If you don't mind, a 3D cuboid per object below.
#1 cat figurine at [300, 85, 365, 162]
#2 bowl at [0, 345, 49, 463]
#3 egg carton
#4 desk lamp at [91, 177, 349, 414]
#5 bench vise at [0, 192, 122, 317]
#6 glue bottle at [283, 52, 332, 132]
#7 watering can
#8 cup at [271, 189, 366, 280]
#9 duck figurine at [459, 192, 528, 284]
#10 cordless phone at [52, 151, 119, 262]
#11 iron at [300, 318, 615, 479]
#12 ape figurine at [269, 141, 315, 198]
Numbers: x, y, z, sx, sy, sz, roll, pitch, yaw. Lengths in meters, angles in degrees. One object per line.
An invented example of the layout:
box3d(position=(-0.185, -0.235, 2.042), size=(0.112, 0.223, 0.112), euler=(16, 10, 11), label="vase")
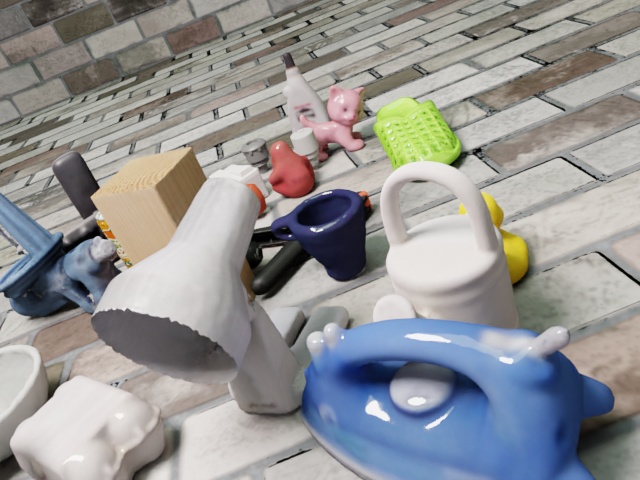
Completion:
box3d(position=(0.027, -0.213, 0.996), size=(0.127, 0.118, 0.067), euler=(-18, 30, 8), label="cat figurine")
box3d(position=(-0.369, 0.200, 0.634), size=(0.167, 0.075, 0.167), euler=(-16, 30, 10), label="bowl")
box3d(position=(-0.226, 0.193, 0.557), size=(0.149, 0.069, 0.107), euler=(3, 38, 37), label="egg carton")
box3d(position=(-0.080, 0.064, 0.524), size=(0.117, 0.214, 0.203), euler=(-5, 34, 28), label="desk lamp")
box3d(position=(-0.391, 0.005, 0.816), size=(0.207, 0.220, 0.121), euler=(-20, 30, 4), label="bench vise")
box3d(position=(-0.034, -0.264, 1.063), size=(0.078, 0.173, 0.037), euler=(-15, 31, 12), label="glue bottle")
box3d(position=(0.107, 0.025, 0.485), size=(0.100, 0.194, 0.173), euler=(-9, 32, 21), label="watering can")
box3d(position=(0.006, 0.002, 0.686), size=(0.117, 0.095, 0.091), euler=(-11, 32, 18), label="cup")
box3d(position=(0.173, -0.006, 0.601), size=(0.077, 0.086, 0.104), euler=(-19, 30, 6), label="duck figurine")
box3d(position=(-0.402, -0.039, 0.930), size=(0.093, 0.185, 0.148), euler=(13, 45, 45), label="cordless phone")
box3d(position=(0.070, 0.109, 0.426), size=(0.257, 0.142, 0.119), euler=(-1, 36, 32), label="iron")
box3d(position=(-0.051, -0.118, 0.921), size=(0.078, 0.092, 0.076), euler=(-27, 30, -8), label="ape figurine")
